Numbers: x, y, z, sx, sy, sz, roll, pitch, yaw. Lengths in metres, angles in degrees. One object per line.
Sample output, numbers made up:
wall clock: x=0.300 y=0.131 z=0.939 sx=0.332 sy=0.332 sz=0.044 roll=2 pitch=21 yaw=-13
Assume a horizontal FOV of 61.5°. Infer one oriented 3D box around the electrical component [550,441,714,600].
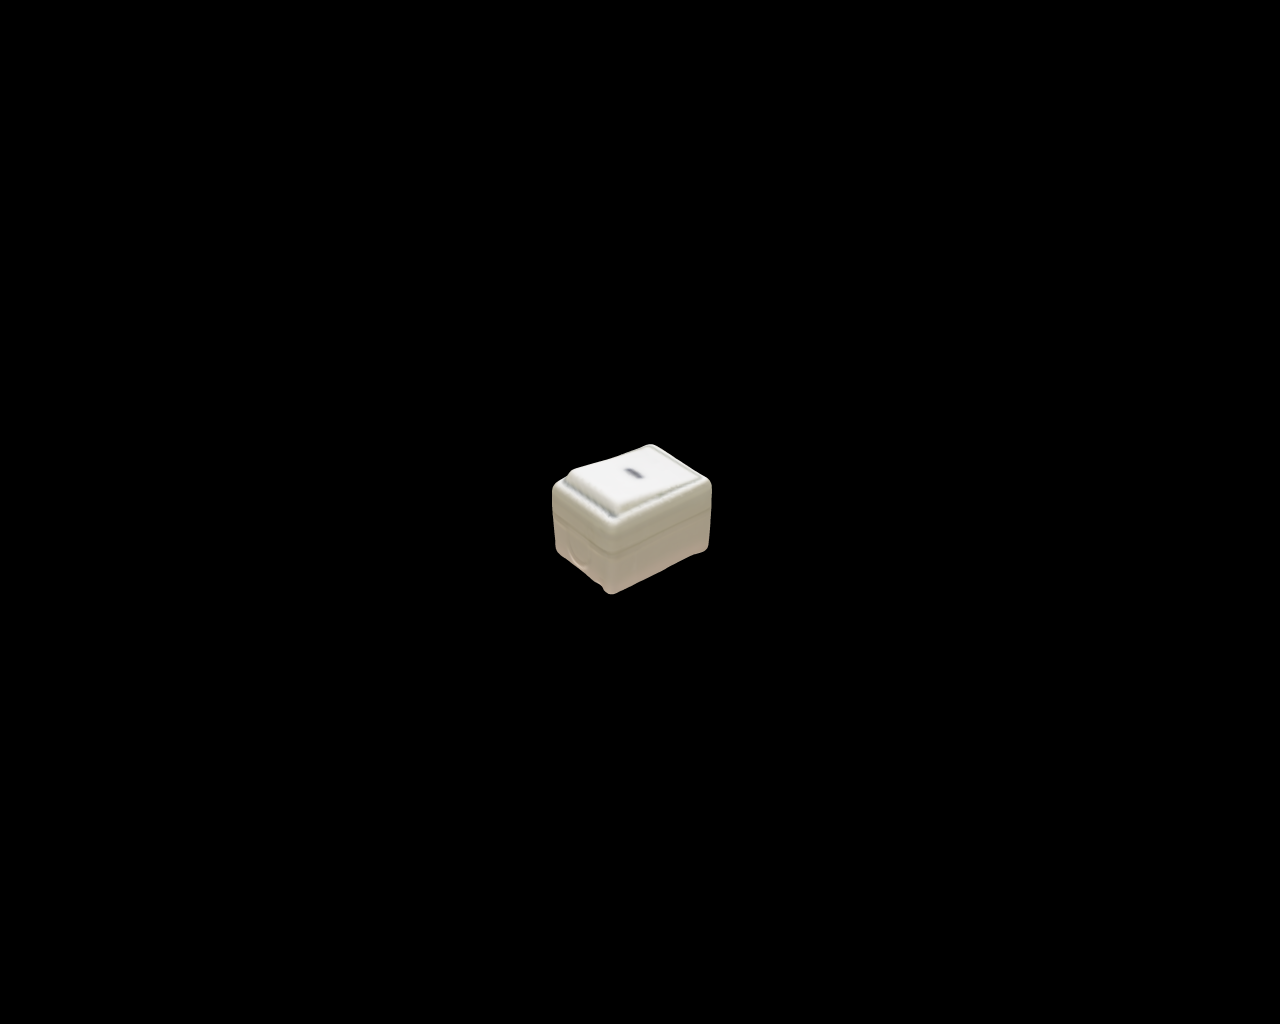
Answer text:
electrical component: x=0.001 y=-0.003 z=0.650 sx=0.096 sy=0.061 sz=0.062 roll=-24 pitch=41 yaw=-31
